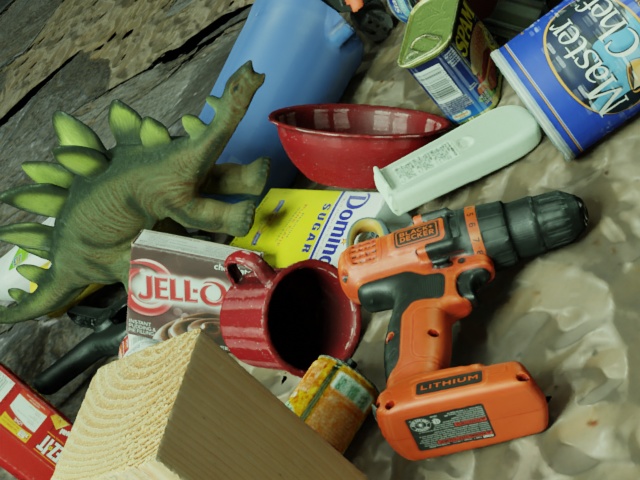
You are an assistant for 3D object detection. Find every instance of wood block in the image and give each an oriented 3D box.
[{"bbox_3d":[-0.046,0.157,0.633,0.090,0.206,0.090,-23,35,33],"label":"wood block"}]

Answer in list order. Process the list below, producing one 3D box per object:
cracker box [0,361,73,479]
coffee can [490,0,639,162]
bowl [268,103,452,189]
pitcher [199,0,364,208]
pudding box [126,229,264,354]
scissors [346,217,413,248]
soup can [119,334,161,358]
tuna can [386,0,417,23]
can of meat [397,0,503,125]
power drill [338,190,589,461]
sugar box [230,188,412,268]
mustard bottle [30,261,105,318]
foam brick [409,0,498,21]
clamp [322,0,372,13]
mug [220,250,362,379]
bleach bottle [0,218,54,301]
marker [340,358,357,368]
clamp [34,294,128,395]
[{"bbox_3d":[-0.328,0.157,1.031,0.214,0.164,0.072,8,55,54],"label":"cracker box"},{"bbox_3d":[0.214,-0.140,0.795,0.140,0.102,0.103,-36,30,14],"label":"coffee can"},{"bbox_3d":[0.034,-0.082,0.947,0.162,0.055,0.162,2,17,-1],"label":"bowl"},{"bbox_3d":[-0.064,-0.128,1.112,0.145,0.149,0.242,20,63,11],"label":"pitcher"},{"bbox_3d":[-0.109,0.045,0.925,0.113,0.090,0.039,9,27,3],"label":"pudding box"},{"bbox_3d":[0.082,0.048,0.802,0.096,0.016,0.202,-20,47,-8],"label":"scissors"},{"bbox_3d":[-0.142,0.127,0.935,0.068,0.068,0.102,-38,29,10],"label":"soup can"},{"bbox_3d":[0.110,-0.265,1.104,0.086,0.086,0.034,-53,32,-15],"label":"tuna can"},{"bbox_3d":[0.121,-0.165,0.963,0.058,0.084,0.102,-22,36,34],"label":"can of meat"},{"bbox_3d":[0.103,0.050,0.722,0.185,0.057,0.187,-18,38,15],"label":"power drill"},{"bbox_3d":[-0.006,0.001,0.949,0.177,0.048,0.093,2,53,54],"label":"sugar box"},{"bbox_3d":[-0.229,0.011,1.191,0.192,0.058,0.096,-33,15,8],"label":"mustard bottle"},{"bbox_3d":[0.139,-0.229,1.056,0.078,0.051,0.053,-3,49,50],"label":"foam brick"},{"bbox_3d":[0.049,-0.284,1.168,0.164,0.036,0.210,-21,18,3],"label":"clamp"},{"bbox_3d":[-0.035,0.054,0.849,0.082,0.117,0.093,-5,40,55],"label":"mug"},{"bbox_3d":[-0.333,0.009,1.334,0.251,0.068,0.102,-27,33,32],"label":"bleach bottle"},{"bbox_3d":[-0.013,0.138,0.809,0.121,0.020,0.020,-49,30,-9],"label":"marker"},{"bbox_3d":[-0.218,0.088,1.111,0.172,0.039,0.120,-26,37,18],"label":"clamp"}]
